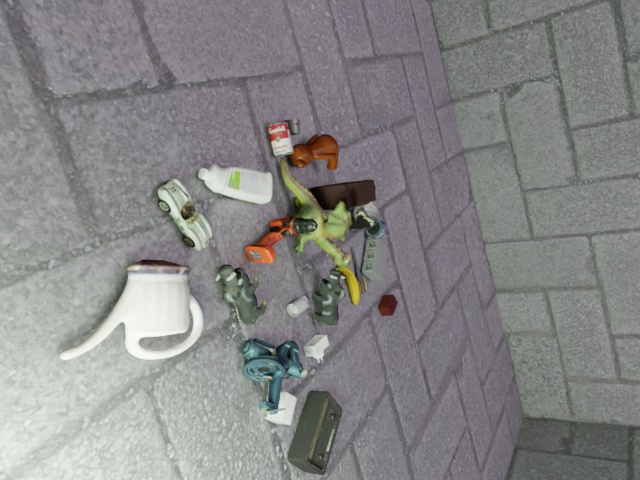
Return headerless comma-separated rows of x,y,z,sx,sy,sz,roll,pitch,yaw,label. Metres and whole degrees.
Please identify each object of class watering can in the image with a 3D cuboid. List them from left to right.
-0.397,0.154,1.147,0.347,0.103,0.226,9,75,-52,watering can

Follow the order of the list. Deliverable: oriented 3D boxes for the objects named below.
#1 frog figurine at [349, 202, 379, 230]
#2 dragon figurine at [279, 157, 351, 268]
0.177,-0.124,2.052,0.134,0.123,0.163,95,5,-49,frog figurine
0.005,-0.085,1.680,0.124,0.242,0.405,-37,115,-48,dragon figurine
